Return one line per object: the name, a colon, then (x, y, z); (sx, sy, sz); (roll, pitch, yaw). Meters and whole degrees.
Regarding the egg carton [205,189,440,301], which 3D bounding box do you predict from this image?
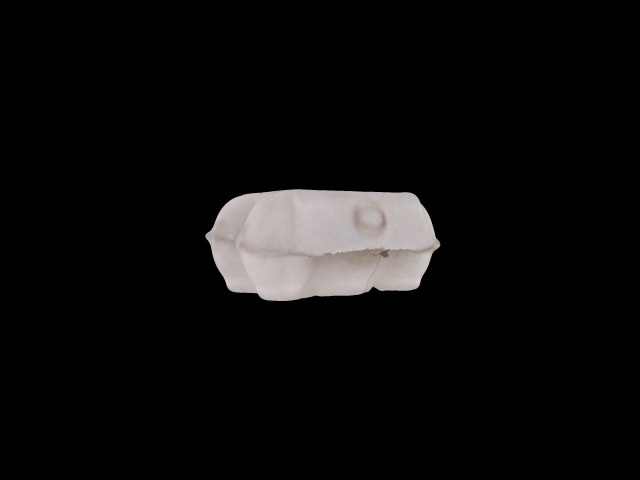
egg carton: (0.004, 0.001, 0.400); (0.151, 0.069, 0.107); (-1, 2, -34)
